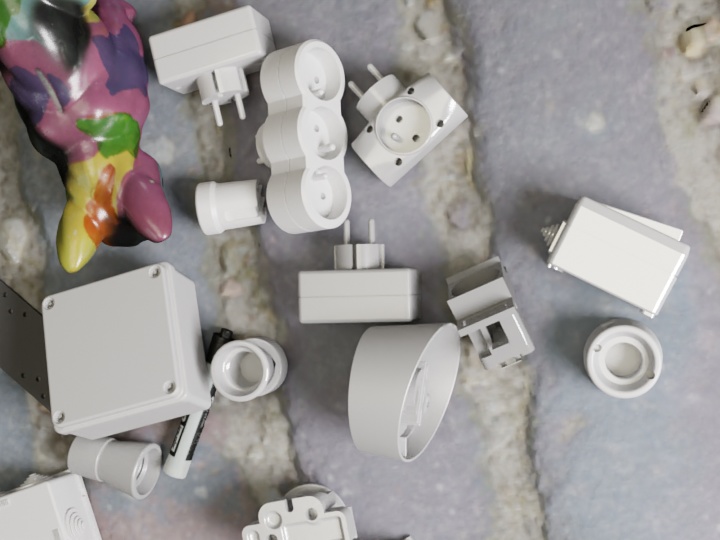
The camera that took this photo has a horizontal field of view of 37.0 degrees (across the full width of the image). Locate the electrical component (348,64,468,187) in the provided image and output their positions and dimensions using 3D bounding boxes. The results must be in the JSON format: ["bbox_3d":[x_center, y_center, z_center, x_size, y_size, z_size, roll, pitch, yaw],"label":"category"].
[{"bbox_3d":[0.024,-0.115,0.786,0.077,0.044,0.079,-42,81,9],"label":"electrical component"}]

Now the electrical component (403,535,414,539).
[{"bbox_3d":[0.041,0.304,0.771,0.105,0.060,0.186,-36,82,10],"label":"electrical component"}]

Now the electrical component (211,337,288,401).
[{"bbox_3d":[-0.081,0.073,0.803,0.045,0.055,0.045,0,90,13],"label":"electrical component"}]

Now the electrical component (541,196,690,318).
[{"bbox_3d":[0.173,-0.015,0.743,0.096,0.062,0.061,27,95,11],"label":"electrical component"}]

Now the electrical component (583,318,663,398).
[{"bbox_3d":[0.183,0.062,0.748,0.055,0.047,0.055,0,90,13],"label":"electrical component"}]

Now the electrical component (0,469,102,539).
[{"bbox_3d":[-0.257,0.213,0.845,0.100,0.048,0.099,-21,85,12],"label":"electrical component"}]

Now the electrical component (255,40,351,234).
[{"bbox_3d":[-0.052,-0.095,0.800,0.074,0.052,0.138,-6,85,42],"label":"electrical component"}]

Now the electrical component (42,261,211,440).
[{"bbox_3d":[-0.177,0.062,0.811,0.109,0.056,0.108,-16,69,12],"label":"electrical component"}]

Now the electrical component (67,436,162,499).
[{"bbox_3d":[-0.193,0.148,0.835,0.065,0.044,0.044,12,92,17],"label":"electrical component"}]

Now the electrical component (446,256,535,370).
[{"bbox_3d":[0.093,0.032,0.758,0.042,0.081,0.063,-23,107,12],"label":"electrical component"}]

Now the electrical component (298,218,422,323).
[{"bbox_3d":[0.000,0.000,0.789,0.083,0.047,0.075,-2,89,13],"label":"electrical component"}]

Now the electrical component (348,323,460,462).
[{"bbox_3d":[0.031,0.085,0.758,0.064,0.099,0.099,3,90,19],"label":"electrical component"}]

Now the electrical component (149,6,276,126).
[{"bbox_3d":[-0.106,-0.148,0.814,0.083,0.047,0.075,-15,86,12],"label":"electrical component"}]

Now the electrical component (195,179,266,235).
[{"bbox_3d":[-0.098,-0.049,0.816,0.046,0.040,0.040,-7,88,7],"label":"electrical component"}]

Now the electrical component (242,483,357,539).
[{"bbox_3d":[-0.040,0.189,0.792,0.078,0.057,0.058,-12,87,12],"label":"electrical component"}]
